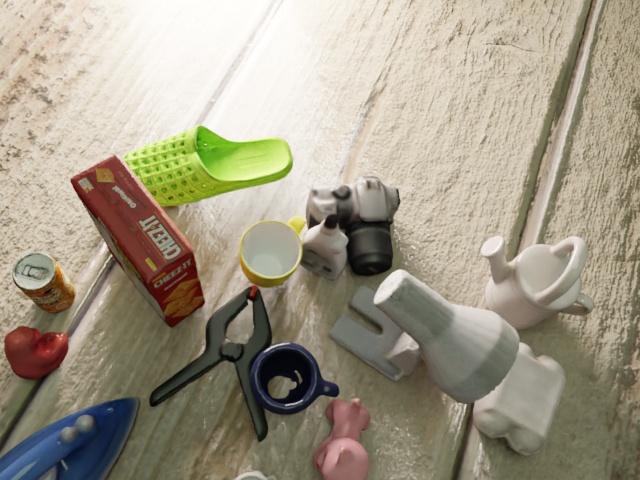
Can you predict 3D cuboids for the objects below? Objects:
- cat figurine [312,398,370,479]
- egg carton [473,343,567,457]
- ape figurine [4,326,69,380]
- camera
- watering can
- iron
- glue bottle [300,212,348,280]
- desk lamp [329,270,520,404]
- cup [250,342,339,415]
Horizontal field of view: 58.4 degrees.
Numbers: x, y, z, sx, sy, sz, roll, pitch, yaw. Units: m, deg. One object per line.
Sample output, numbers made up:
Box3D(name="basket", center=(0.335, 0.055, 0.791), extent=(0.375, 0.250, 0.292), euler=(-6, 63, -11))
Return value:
Box3D(name="cat figurine", center=(0.034, 0.266, 0.738), extent=(0.067, 0.117, 0.128), euler=(16, 66, -1))
Box3D(name="egg carton", center=(0.284, 0.223, 0.820), extent=(0.107, 0.069, 0.150), euler=(28, 66, 4))
Box3D(name="ape figurine", center=(-0.377, 0.139, 0.745), extent=(0.078, 0.092, 0.076), euler=(26, 66, 3))
Box3D(name="camera", center=(0.057, -0.020, 0.872), extent=(0.143, 0.101, 0.137), euler=(-3, 68, -9))
Box3D(name="watering can", center=(0.315, 0.056, 0.827), extent=(0.173, 0.194, 0.101), euler=(9, 66, -4))
Box3D(name="iron", center=(-0.327, 0.270, 0.670), extent=(0.118, 0.141, 0.259), euler=(42, 68, 10))
Box3D(name="glue bottle", center=(0.007, 0.003, 0.815), extent=(0.078, 0.173, 0.037), euler=(28, 66, 4))
Box3D(name="desk lamp", center=(0.130, 0.125, 0.760), extent=(0.203, 0.213, 0.118), euler=(32, 67, 6))
Box3D(name="cup", center=(-0.036, 0.195, 0.770), extent=(0.118, 0.095, 0.092), euler=(14, 66, -2))
